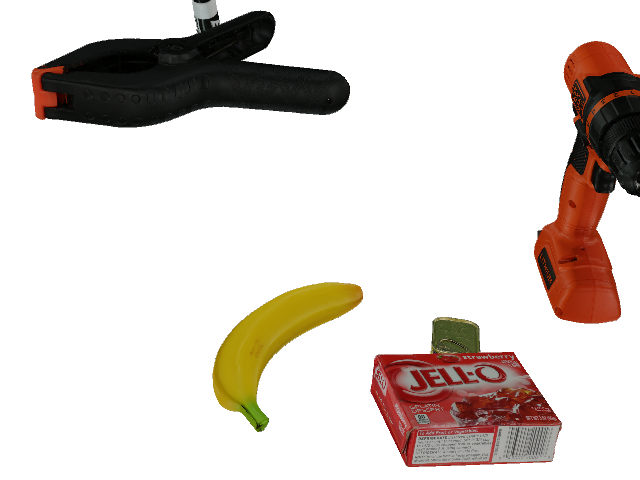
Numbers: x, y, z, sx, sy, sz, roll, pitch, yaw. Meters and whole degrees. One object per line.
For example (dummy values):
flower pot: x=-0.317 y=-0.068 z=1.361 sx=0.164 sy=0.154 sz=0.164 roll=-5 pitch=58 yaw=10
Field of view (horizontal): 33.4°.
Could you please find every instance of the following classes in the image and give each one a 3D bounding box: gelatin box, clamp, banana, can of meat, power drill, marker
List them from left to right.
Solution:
clamp: x=-0.080 y=-0.100 z=0.616 sx=0.171 sy=0.039 sz=0.120 roll=-4 pitch=27 yaw=-17
marker: x=-0.083 y=-0.157 z=0.798 sx=0.020 sy=0.020 sz=0.121 roll=0 pitch=-39 yaw=5
banana: x=-0.033 y=0.080 z=0.839 sx=0.070 sy=0.037 sz=0.197 roll=29 pitch=38 yaw=9
can of meat: x=0.158 y=0.152 z=1.289 sx=0.057 sy=0.084 sz=0.102 roll=8 pitch=20 yaw=4
gelatin box: x=0.080 y=0.093 z=0.602 sx=0.089 sy=0.030 sz=0.073 roll=1 pitch=26 yaw=-14
power drill: x=0.210 y=-0.032 z=0.793 sx=0.057 sy=0.188 sz=0.184 roll=3 pitch=34 yaw=-2
